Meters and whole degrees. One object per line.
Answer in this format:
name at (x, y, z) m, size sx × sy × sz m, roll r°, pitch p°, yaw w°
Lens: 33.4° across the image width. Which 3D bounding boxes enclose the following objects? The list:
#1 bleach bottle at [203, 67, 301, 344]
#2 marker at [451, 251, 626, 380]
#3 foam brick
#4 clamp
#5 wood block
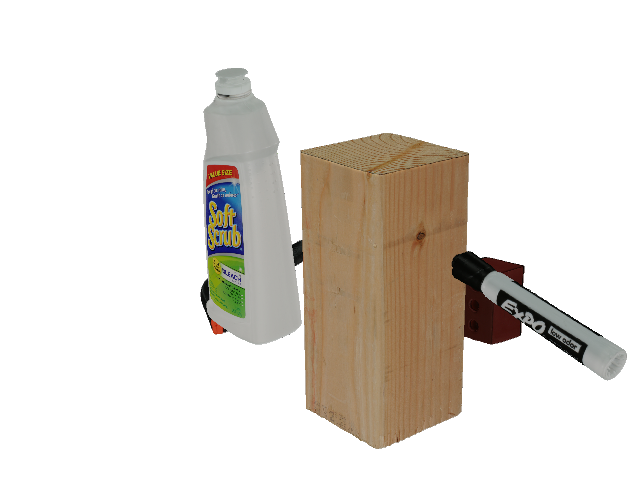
bleach bottle at (-0.072, -0.034, 0.976) m, size 0.068 × 0.251 × 0.103 m, roll -21°, pitch 30°, yaw -31°
marker at (0.119, 0.039, 0.601) m, size 0.020 × 0.020 × 0.121 m, roll 0°, pitch 27°, yaw -43°
foam brick at (0.175, 0.062, 1.107) m, size 0.051 × 0.078 × 0.053 m, roll -14°, pitch 19°, yaw -42°
clamp at (-0.081, 0.045, 1.250) m, size 0.120 × 0.039 × 0.171 m, roll -2°, pitch 40°, yaw 12°
wood block at (0.047, 0.034, 0.792) m, size 0.090 × 0.206 × 0.090 m, roll -15°, pitch 24°, yaw -36°
